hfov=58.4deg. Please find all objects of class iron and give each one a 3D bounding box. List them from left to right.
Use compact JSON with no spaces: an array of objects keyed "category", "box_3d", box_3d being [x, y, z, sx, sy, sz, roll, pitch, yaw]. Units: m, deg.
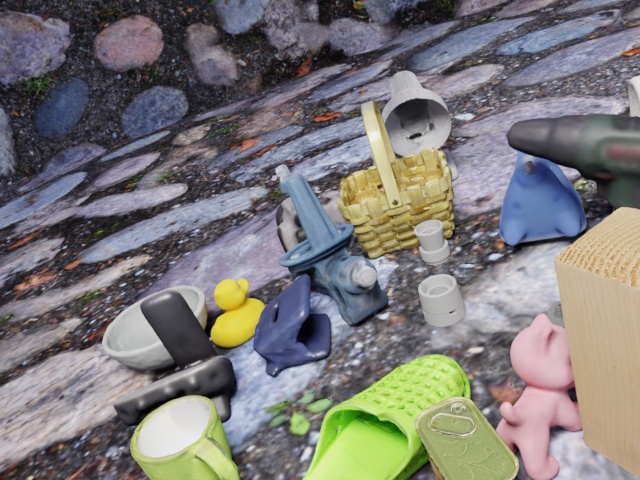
[{"category":"iron","box_3d":[0.320,-0.099,0.858,0.118,0.142,0.258,-10,28,22]}]

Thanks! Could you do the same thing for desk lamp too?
[{"category":"desk lamp","box_3d":[0.183,-0.201,1.076,0.117,0.214,0.203,-16,26,11]}]

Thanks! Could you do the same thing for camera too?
[{"category":"camera","box_3d":[-0.023,-0.043,1.054,0.143,0.101,0.136,-27,26,-13]}]

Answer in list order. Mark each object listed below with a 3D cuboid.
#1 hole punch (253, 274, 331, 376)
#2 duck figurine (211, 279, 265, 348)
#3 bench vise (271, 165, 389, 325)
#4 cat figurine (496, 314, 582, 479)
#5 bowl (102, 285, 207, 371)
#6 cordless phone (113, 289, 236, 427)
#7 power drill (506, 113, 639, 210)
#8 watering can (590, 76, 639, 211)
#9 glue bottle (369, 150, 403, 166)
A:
[{"category":"hole punch","box_3d":[-0.044,0.113,0.778,0.101,0.091,0.108,-17,26,8]},{"category":"duck figurine","box_3d":[-0.133,0.103,0.868,0.077,0.086,0.105,-2,32,34]},{"category":"bench vise","box_3d":[0.015,-0.004,0.810,0.206,0.220,0.122,8,38,45]},{"category":"cat figurine","box_3d":[0.200,0.131,0.527,0.067,0.118,0.128,9,39,46]},{"category":"bowl","box_3d":[-0.240,0.146,0.878,0.167,0.075,0.167,-17,26,9]},{"category":"cordless phone","box_3d":[-0.196,0.151,0.708,0.147,0.185,0.094,-24,26,-7]},{"category":"power drill","box_3d":[0.345,-0.051,0.669,0.228,0.209,0.076,1,33,37]},{"category":"watering can","box_3d":[0.441,-0.125,0.756,0.173,0.194,0.101,-19,26,4]},{"category":"glue bottle","box_3d":[0.126,-0.150,1.065,0.078,0.173,0.037,-10,28,23]}]
